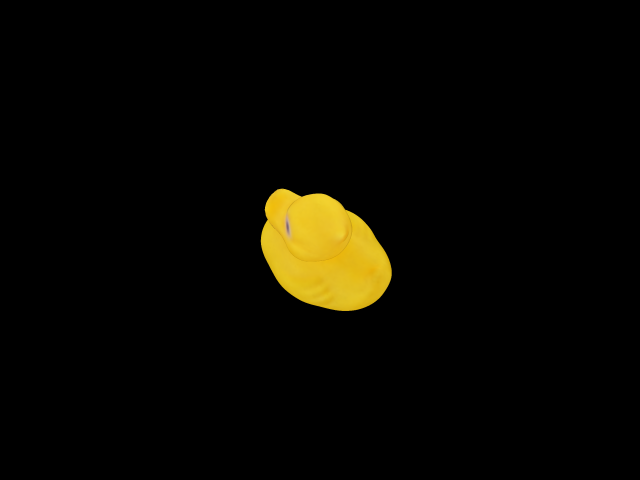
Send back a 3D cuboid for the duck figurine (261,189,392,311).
[{"bbox_3d":[0.004,0.001,0.400,0.104,0.086,0.077,33,74,11],"label":"duck figurine"}]
